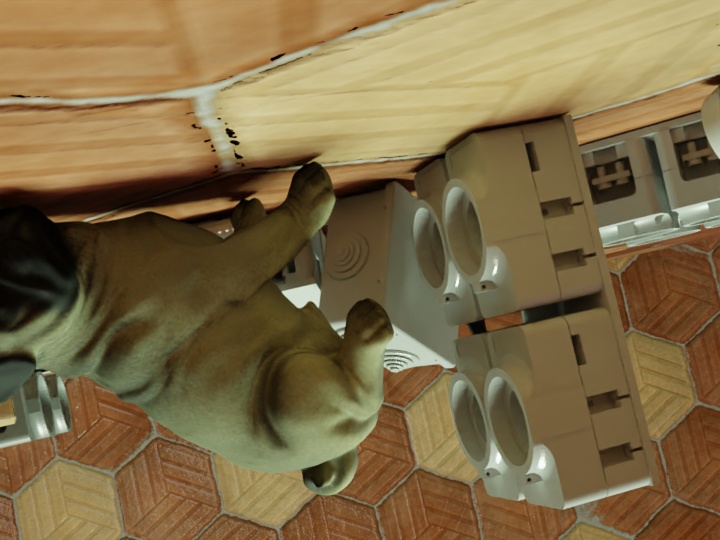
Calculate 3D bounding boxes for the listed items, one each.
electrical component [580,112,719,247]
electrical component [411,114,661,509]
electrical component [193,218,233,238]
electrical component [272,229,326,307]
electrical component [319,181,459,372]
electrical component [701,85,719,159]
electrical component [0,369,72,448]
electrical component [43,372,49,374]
[{"bbox_3d":[0.214,-0.057,0.714,0.105,0.060,0.186,-14,175,25],"label":"electrical component"},{"bbox_3d":[0.084,0.026,0.569,0.060,0.186,0.105,-12,176,-16],"label":"electrical component"},{"bbox_3d":[-0.089,-0.006,0.617,0.081,0.043,0.043,-13,176,3],"label":"electrical component"},{"bbox_3d":[-0.059,0.036,0.724,0.105,0.060,0.186,-13,150,8],"label":"electrical component"},{"bbox_3d":[0.019,0.007,0.649,0.048,0.099,0.100,-9,153,32],"label":"electrical component"},{"bbox_3d":[0.203,-0.077,0.525,0.066,0.048,0.055,-8,166,-47],"label":"electrical component"},{"bbox_3d":[-0.280,0.086,0.861,0.060,0.105,0.186,-12,176,-9],"label":"electrical component"},{"bbox_3d":[-0.284,0.068,1.008,0.076,0.047,0.083,-11,175,-22],"label":"electrical component"}]
